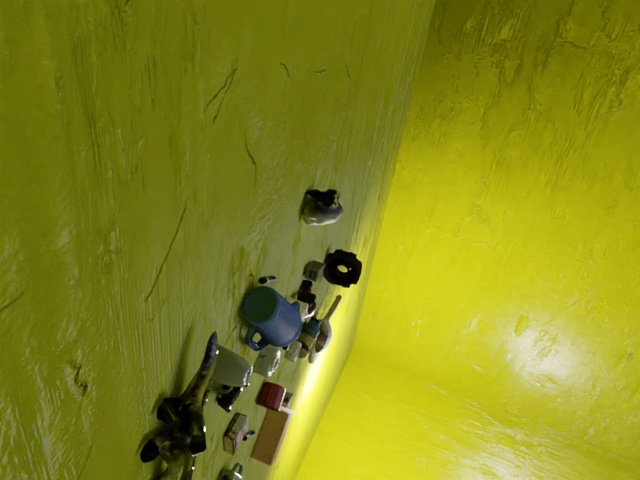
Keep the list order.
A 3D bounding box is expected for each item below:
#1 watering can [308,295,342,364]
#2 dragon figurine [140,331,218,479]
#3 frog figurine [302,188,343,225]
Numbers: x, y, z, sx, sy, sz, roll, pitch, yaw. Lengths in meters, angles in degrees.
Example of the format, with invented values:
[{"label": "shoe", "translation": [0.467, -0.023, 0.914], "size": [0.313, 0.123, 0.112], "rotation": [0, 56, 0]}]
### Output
[{"label": "watering can", "translation": [0.014, 0.409, 2.386], "size": [0.222, 0.104, 0.350], "rotation": [52, 58, -75]}, {"label": "dragon figurine", "translation": [-0.293, 0.394, 1.152], "size": [0.241, 0.122, 0.413], "rotation": [138, -26, -80]}, {"label": "frog figurine", "translation": [0.005, -0.084, 1.666], "size": [0.139, 0.124, 0.155], "rotation": [-23, 150, -29]}]
